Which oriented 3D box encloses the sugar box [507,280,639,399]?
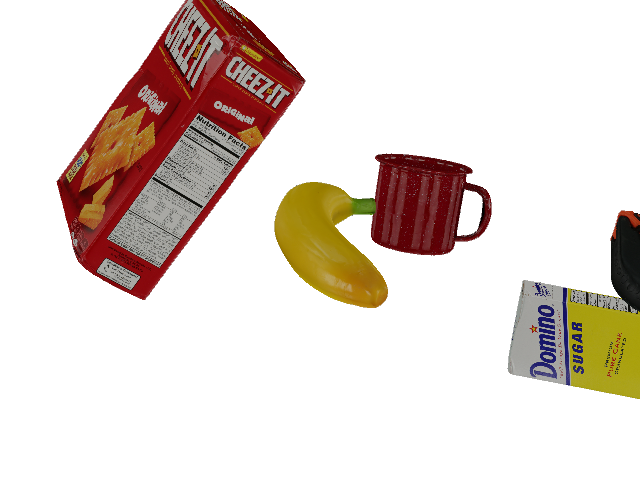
[{"bbox_3d":[0.281,0.102,1.062,0.176,0.093,0.048,9,22,8],"label":"sugar box"}]

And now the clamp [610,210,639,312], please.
[{"bbox_3d":[0.259,0.042,0.711,0.120,0.039,0.171,-2,45,-19],"label":"clamp"}]

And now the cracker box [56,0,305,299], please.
[{"bbox_3d":[-0.121,-0.084,0.853,0.072,0.214,0.164,31,13,-30],"label":"cracker box"}]

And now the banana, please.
[{"bbox_3d":[0.005,-0.006,0.679,0.069,0.037,0.197,0,19,1],"label":"banana"}]

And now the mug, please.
[{"bbox_3d":[0.104,-0.032,1.011,0.117,0.081,0.093,11,13,15],"label":"mug"}]
